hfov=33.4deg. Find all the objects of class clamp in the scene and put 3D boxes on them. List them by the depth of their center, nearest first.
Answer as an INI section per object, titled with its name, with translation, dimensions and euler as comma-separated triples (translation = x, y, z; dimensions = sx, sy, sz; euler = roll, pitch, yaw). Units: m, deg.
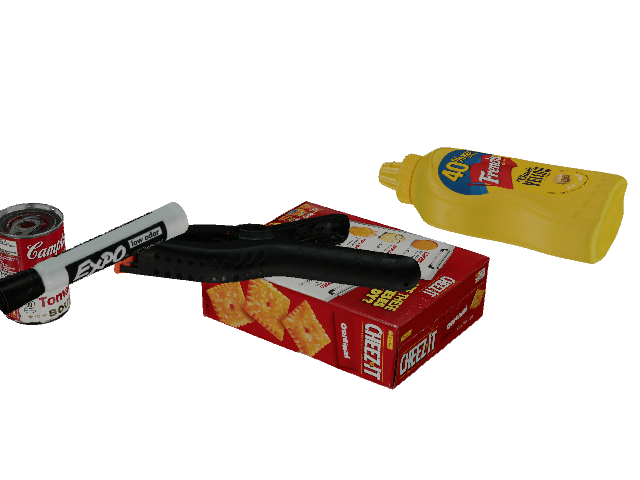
[clamp]
translation = -0.041, 0.010, 0.774
dimensions = 0.209, 0.036, 0.165
euler = -3, 13, -24

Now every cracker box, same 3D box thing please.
[cracker box]
translation = 0.022, 0.044, 0.984
dimensions = 0.214, 0.072, 0.163
euler = 18, 31, 32

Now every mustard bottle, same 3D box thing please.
[mustard bottle]
translation = 0.136, -0.035, 0.842
dimensions = 0.192, 0.058, 0.096
euler = 13, 34, 25

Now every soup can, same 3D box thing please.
[soup can]
translation = -0.284, 0.024, 1.049
dimensions = 0.068, 0.102, 0.068
euler = 2, 29, -1

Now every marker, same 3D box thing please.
[marker]
translation = -0.126, 0.009, 0.582
dimensions = 0.120, 0.020, 0.020
euler = -27, 16, -33
